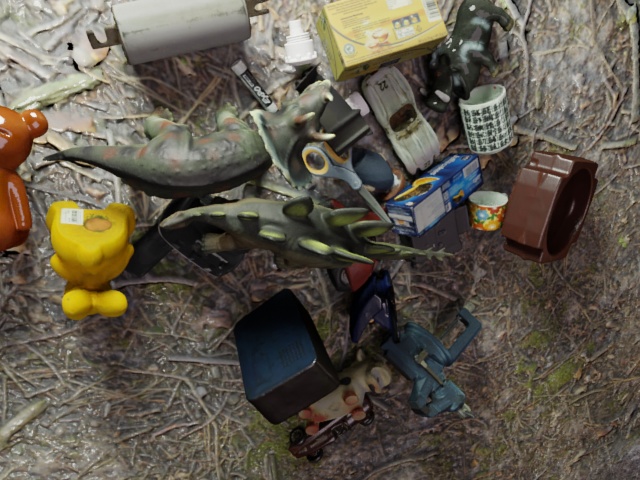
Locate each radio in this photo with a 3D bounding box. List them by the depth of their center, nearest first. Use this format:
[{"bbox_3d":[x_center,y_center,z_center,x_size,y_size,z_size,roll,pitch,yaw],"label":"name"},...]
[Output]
[{"bbox_3d":[-0.065,0.187,0.898,0.131,0.230,0.073,-35,117,1],"label":"radio"}]

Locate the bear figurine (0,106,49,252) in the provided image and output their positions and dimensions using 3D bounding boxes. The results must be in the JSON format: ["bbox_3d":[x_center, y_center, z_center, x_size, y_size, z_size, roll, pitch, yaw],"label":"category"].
[{"bbox_3d":[-0.435,-0.087,0.708,0.120,0.132,0.195,11,91,-27],"label":"bear figurine"}]

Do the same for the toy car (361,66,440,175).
[{"bbox_3d":[0.137,-0.196,0.896,0.073,0.056,0.201,-38,121,-1],"label":"toy car"}]

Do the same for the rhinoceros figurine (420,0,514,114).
[{"bbox_3d":[0.233,-0.298,0.876,0.112,0.073,0.190,13,108,-27],"label":"rhinoceros figurine"}]

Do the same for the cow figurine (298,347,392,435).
[{"bbox_3d":[0.050,0.292,1.067,0.195,0.127,0.085,-22,120,6],"label":"cow figurine"}]

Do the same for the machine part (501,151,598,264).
[{"bbox_3d":[0.435,-0.064,1.020,0.201,0.087,0.201,-5,115,-45],"label":"machine part"}]

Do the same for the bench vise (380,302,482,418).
[{"bbox_3d":[0.249,0.229,1.076,0.240,0.224,0.128,-44,162,-17],"label":"bench vise"}]

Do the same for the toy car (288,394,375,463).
[{"bbox_3d":[0.027,0.398,1.136,0.202,0.053,0.089,-35,124,-4],"label":"toy car"}]

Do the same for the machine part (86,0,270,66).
[{"bbox_3d":[-0.183,-0.288,0.717,0.243,0.079,0.079,-19,119,-13],"label":"machine part"}]

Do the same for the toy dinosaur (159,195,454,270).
[{"bbox_3d":[-0.002,-0.002,0.794,0.471,0.199,0.105,5,88,-38],"label":"toy dinosaur"}]

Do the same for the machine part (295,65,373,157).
[{"bbox_3d":[0.014,-0.201,0.830,0.084,0.039,0.138,-32,103,20],"label":"machine part"}]

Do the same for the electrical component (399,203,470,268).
[{"bbox_3d":[0.213,-0.024,1.006,0.134,0.058,0.114,-24,122,-9],"label":"electrical component"}]

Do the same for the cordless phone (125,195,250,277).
[{"bbox_3d":[-0.215,0.019,0.860,0.184,0.089,0.146,-39,123,13],"label":"cordless phone"}]

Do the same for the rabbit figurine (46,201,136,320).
[{"bbox_3d":[-0.331,0.048,0.790,0.122,0.162,0.173,-2,133,-34],"label":"rabbit figurine"}]

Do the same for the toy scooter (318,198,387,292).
[{"bbox_3d":[0.067,0.000,0.952,0.135,0.075,0.183,-21,115,-10],"label":"toy scooter"}]

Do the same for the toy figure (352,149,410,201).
[{"bbox_3d":[0.115,-0.104,0.931,0.154,0.058,0.064,30,107,-35],"label":"toy figure"}]

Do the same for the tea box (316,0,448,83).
[{"bbox_3d":[0.090,-0.311,0.799,0.170,0.068,0.098,-19,90,-10],"label":"tea box"}]

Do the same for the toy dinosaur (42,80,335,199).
[{"bbox_3d":[-0.166,-0.113,0.740,0.405,0.192,0.131,-17,117,-15],"label":"toy dinosaur"}]

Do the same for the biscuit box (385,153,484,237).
[{"bbox_3d":[0.202,-0.082,0.928,0.203,0.063,0.059,-36,121,-32],"label":"biscuit box"}]

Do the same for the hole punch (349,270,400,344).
[{"bbox_3d":[0.097,0.123,0.993,0.092,0.142,0.115,-4,109,6],"label":"hole punch"}]
